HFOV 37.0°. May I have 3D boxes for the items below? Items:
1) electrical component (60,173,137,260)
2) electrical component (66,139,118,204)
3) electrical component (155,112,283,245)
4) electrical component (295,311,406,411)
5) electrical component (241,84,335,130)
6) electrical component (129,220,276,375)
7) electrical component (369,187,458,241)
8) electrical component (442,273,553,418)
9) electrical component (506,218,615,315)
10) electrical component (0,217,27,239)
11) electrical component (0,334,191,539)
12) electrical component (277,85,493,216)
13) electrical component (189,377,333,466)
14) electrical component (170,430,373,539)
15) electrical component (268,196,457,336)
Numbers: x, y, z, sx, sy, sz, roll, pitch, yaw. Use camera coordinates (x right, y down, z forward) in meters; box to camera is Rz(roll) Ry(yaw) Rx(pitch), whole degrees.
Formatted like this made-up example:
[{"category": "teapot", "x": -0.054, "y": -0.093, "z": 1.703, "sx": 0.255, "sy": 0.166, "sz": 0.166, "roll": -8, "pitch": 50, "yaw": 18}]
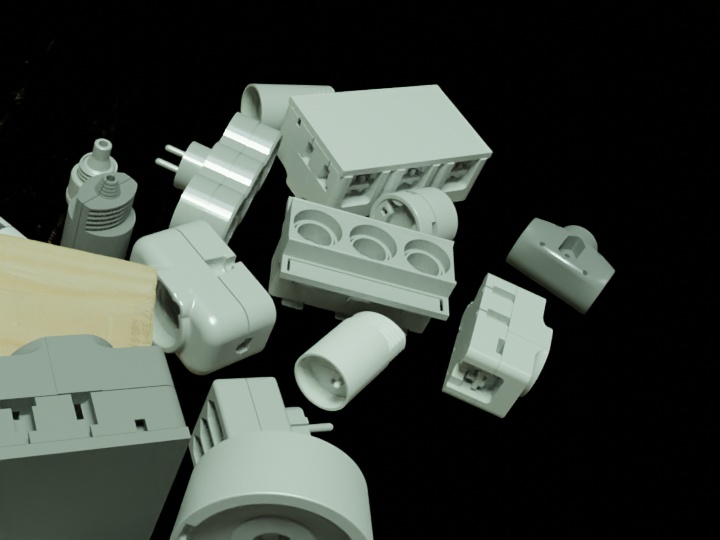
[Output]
[{"category": "electrical component", "x": -0.170, "y": -0.030, "z": 0.703, "sx": 0.043, "sy": 0.081, "sz": 0.043, "roll": 14, "pitch": 43, "yaw": -13}, {"category": "electrical component", "x": -0.183, "y": -0.064, "z": 0.746, "sx": 0.035, "sy": 0.061, "sz": 0.035, "roll": 14, "pitch": 43, "yaw": -13}, {"category": "electrical component", "x": -0.114, "y": -0.071, "z": 0.794, "sx": 0.074, "sy": 0.052, "sz": 0.138, "roll": 24, "pitch": 41, "yaw": -2}, {"category": "electrical component", "x": -0.003, "y": 0.055, "z": 0.727, "sx": 0.043, "sy": 0.043, "sz": 0.081, "roll": 38, "pitch": 43, "yaw": 13}, {"category": "electrical component", "x": -0.053, "y": -0.132, "z": 0.895, "sx": 0.081, "sy": 0.043, "sz": 0.043, "roll": -4, "pitch": 49, "yaw": -29}, {"category": "electrical component", "x": -0.109, "y": 0.018, "z": 0.704, "sx": 0.059, "sy": 0.053, "sz": 0.095, "roll": -21, "pitch": 59, "yaw": -40}, {"category": "electrical component", "x": 0.043, "y": -0.036, "z": 0.837, "sx": 0.047, "sy": 0.055, "sz": 0.055, "roll": -17, "pitch": 57, "yaw": -43}, {"category": "electrical component", "x": 0.101, "y": 0.055, "z": 0.774, "sx": 0.056, "sy": 0.050, "sz": 0.089, "roll": 24, "pitch": 41, "yaw": -2}, {"category": "electrical component", "x": 0.171, "y": -0.011, "z": 0.883, "sx": 0.077, "sy": 0.043, "sz": 0.079, "roll": 35, "pitch": 42, "yaw": 11}, {"category": "electrical component", "x": -0.228, "y": -0.003, "z": 0.667, "sx": 0.047, "sy": 0.055, "sz": 0.055, "roll": 35, "pitch": 42, "yaw": 4}, {"category": "electrical component", "x": -0.149, "y": 0.103, "z": 0.524, "sx": 0.089, "sy": 0.150, "sz": 0.061, "roll": -2, "pitch": 49, "yaw": -28}, {"category": "electrical component", "x": 0.017, "y": -0.095, "z": 0.878, "sx": 0.150, "sy": 0.061, "sz": 0.089, "roll": -11, "pitch": 53, "yaw": -34}, {"category": "electrical component", "x": -0.054, "y": 0.101, "z": 0.638, "sx": 0.077, "sy": 0.065, "sz": 0.047, "roll": 0, "pitch": 47, "yaw": -27}, {"category": "electrical component", "x": -0.045, "y": 0.133, "z": 0.581, "sx": 0.108, "sy": 0.108, "sz": 0.060, "roll": 16, "pitch": 36, "yaw": -11}, {"category": "electrical component", "x": 0.000, "y": 0.000, "z": 0.771, "sx": 0.121, "sy": 0.063, "sz": 0.078, "roll": 15, "pitch": 42, "yaw": -12}]
